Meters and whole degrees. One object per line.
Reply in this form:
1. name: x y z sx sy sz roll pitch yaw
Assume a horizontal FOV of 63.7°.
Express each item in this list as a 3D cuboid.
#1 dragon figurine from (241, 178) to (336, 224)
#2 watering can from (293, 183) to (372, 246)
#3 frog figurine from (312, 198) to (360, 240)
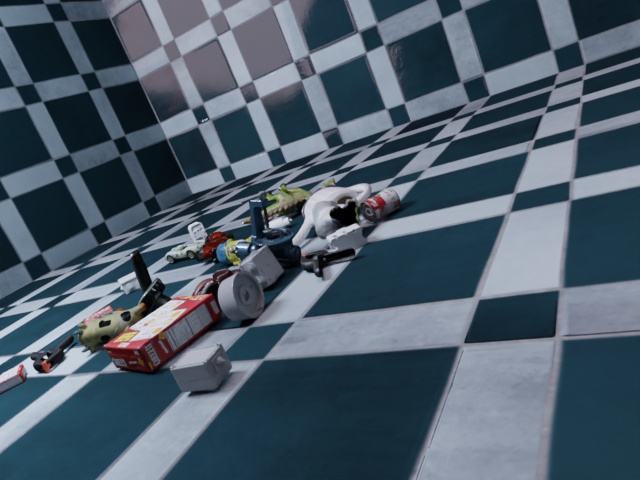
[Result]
1. dragon figurine: -0.081 -0.139 1.943 0.242 0.120 0.417 2 29 40
2. watering can: 0.005 -0.081 1.618 0.350 0.103 0.225 -35 20 -14
3. frog figurine: 0.033 -0.055 1.460 0.158 0.121 0.140 -12 32 53
